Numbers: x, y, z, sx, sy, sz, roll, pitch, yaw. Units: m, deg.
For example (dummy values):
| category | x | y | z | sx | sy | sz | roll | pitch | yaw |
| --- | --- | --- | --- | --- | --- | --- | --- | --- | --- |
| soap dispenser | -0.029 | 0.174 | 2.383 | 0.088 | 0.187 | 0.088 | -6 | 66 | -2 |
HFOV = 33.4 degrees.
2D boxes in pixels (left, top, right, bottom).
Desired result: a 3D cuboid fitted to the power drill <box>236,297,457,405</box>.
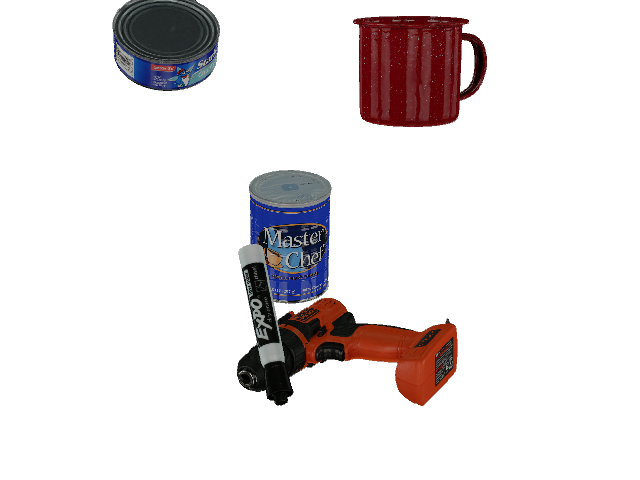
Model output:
| category | x | y | z | sx | sy | sz | roll | pitch | yaw |
| --- | --- | --- | --- | --- | --- | --- | --- | --- | --- |
| power drill | 0.031 | 0.114 | 1.076 | 0.188 | 0.057 | 0.184 | 9 | 23 | 28 |

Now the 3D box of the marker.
| category | x | y | z | sx | sy | sz | roll | pitch | yaw |
| --- | --- | --- | --- | --- | --- | --- | --- | --- | --- |
| marker | -0.039 | 0.059 | 0.760 | 0.020 | 0.121 | 0.020 | -11 | -27 | -6 |

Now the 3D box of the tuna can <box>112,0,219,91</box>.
| category | x | y | z | sx | sy | sz | roll | pitch | yaw |
| --- | --- | --- | --- | --- | --- | --- | --- | --- | --- |
| tuna can | -0.126 | -0.161 | 0.869 | 0.086 | 0.086 | 0.034 | 0 | -40 | -10 |

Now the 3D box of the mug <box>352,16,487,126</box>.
| category | x | y | z | sx | sy | sz | roll | pitch | yaw |
| --- | --- | --- | --- | --- | --- | --- | --- | --- | --- |
| mug | 0.083 | -0.139 | 0.869 | 0.117 | 0.081 | 0.093 | -8 | 17 | -25 |

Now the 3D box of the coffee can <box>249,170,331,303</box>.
| category | x | y | z | sx | sy | sz | roll | pitch | yaw |
| --- | --- | --- | --- | --- | --- | --- | --- | --- | --- |
| coffee can | -0.039 | -0.006 | 1.357 | 0.103 | 0.140 | 0.103 | 1 | 27 | -1 |
